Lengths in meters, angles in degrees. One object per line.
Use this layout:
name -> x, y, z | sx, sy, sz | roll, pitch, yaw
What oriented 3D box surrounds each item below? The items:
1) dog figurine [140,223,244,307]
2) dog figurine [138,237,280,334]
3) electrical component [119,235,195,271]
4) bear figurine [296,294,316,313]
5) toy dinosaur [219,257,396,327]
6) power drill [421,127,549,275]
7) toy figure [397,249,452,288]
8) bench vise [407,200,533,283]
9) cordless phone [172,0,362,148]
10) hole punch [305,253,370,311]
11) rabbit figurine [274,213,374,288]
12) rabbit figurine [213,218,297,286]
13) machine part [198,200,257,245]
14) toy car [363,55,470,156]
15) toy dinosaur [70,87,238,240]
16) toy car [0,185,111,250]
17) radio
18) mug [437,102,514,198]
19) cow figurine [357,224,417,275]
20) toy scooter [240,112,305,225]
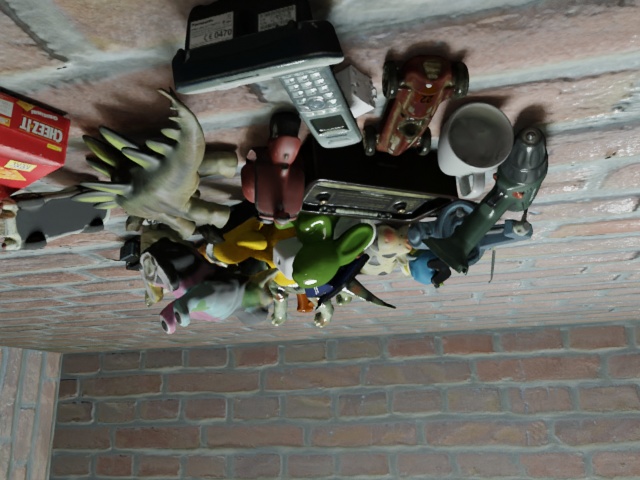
dog figurine -> -0.240, 0.041, 1.035 | 0.191, 0.172, 0.121 | -6, -156, -9
dog figurine -> -0.178, 0.070, 0.928 | 0.219, 0.191, 0.108 | -17, 167, -41
electrical component -> -0.353, 0.032, 1.147 | 0.134, 0.058, 0.115 | 12, 156, -39
bear figurine -> -0.099, 0.110, 1.315 | 0.196, 0.132, 0.120 | 0, 161, -26
toy dinosaur -> -0.034, 0.086, 1.172 | 0.405, 0.131, 0.191 | -5, 131, -3
power drill -> 0.241, -0.051, 0.774 | 0.086, 0.207, 0.232 | 38, -173, 21
toy figure -> 0.226, 0.051, 1.144 | 0.089, 0.082, 0.180 | 11, -176, -15
bench vise -> 0.290, -0.008, 0.969 | 0.223, 0.129, 0.241 | 15, 167, -28
cordless phone -> -0.039, -0.142, 0.523 | 0.147, 0.089, 0.184 | -7, 155, 17
hole punch -> 0.019, 0.056, 1.053 | 0.092, 0.142, 0.115 | 40, 139, -1
rabbit figurine -> -0.002, -0.003, 0.874 | 0.159, 0.170, 0.121 | 3, 161, -15
rabbit figurine -> -0.114, 0.012, 1.001 | 0.173, 0.122, 0.162 | 1, 158, -5
machine part -> -0.138, -0.037, 0.879 | 0.084, 0.039, 0.139 | -9, -159, 39
toy car -> 0.105, -0.144, 0.634 | 0.089, 0.053, 0.202 | -3, 162, -7
toy dinosaur -> -0.215, -0.079, 0.717 | 0.198, 0.105, 0.471 | 9, 161, -31
toy car -> -0.381, -0.037, 0.779 | 0.056, 0.073, 0.202 | 8, -165, 18
radio -> 0.073, -0.082, 0.790 | 0.229, 0.073, 0.131 | 6, 161, -21
mug -> 0.190, -0.107, 0.684 | 0.081, 0.109, 0.107 | -7, 176, -1
cow figurine -> 0.133, 0.024, 1.125 | 0.127, 0.085, 0.194 | 3, 161, 5
toy scooter -> -0.061, -0.071, 0.710 | 0.075, 0.135, 0.184 | 2, 164, -17
